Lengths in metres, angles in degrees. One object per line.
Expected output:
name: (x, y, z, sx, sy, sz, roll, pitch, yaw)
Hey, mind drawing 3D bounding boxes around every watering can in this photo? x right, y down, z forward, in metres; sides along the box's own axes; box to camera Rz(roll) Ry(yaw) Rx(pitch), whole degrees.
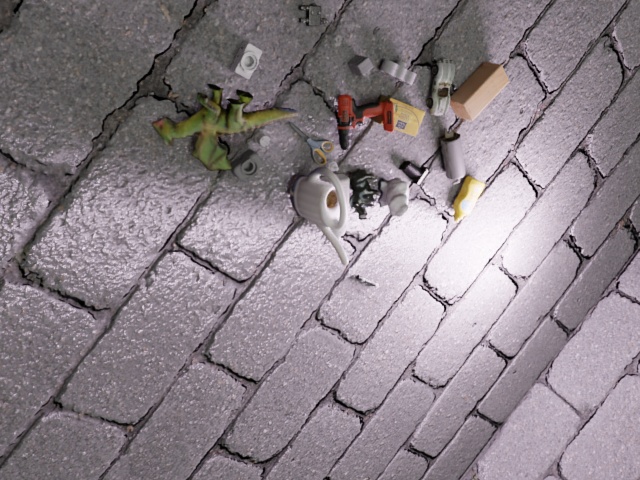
watering can: (0.005, -0.086, 1.713, 0.105, 0.226, 0.341, -29, 125, -36)

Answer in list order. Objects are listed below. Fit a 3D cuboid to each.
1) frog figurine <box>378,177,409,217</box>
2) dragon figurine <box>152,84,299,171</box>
frog figurine: (0.289, -0.151, 1.880, 0.122, 0.162, 0.135, 5, 110, -32)
dragon figurine: (-0.278, -0.317, 1.523, 0.409, 0.124, 0.238, 8, 118, -26)
